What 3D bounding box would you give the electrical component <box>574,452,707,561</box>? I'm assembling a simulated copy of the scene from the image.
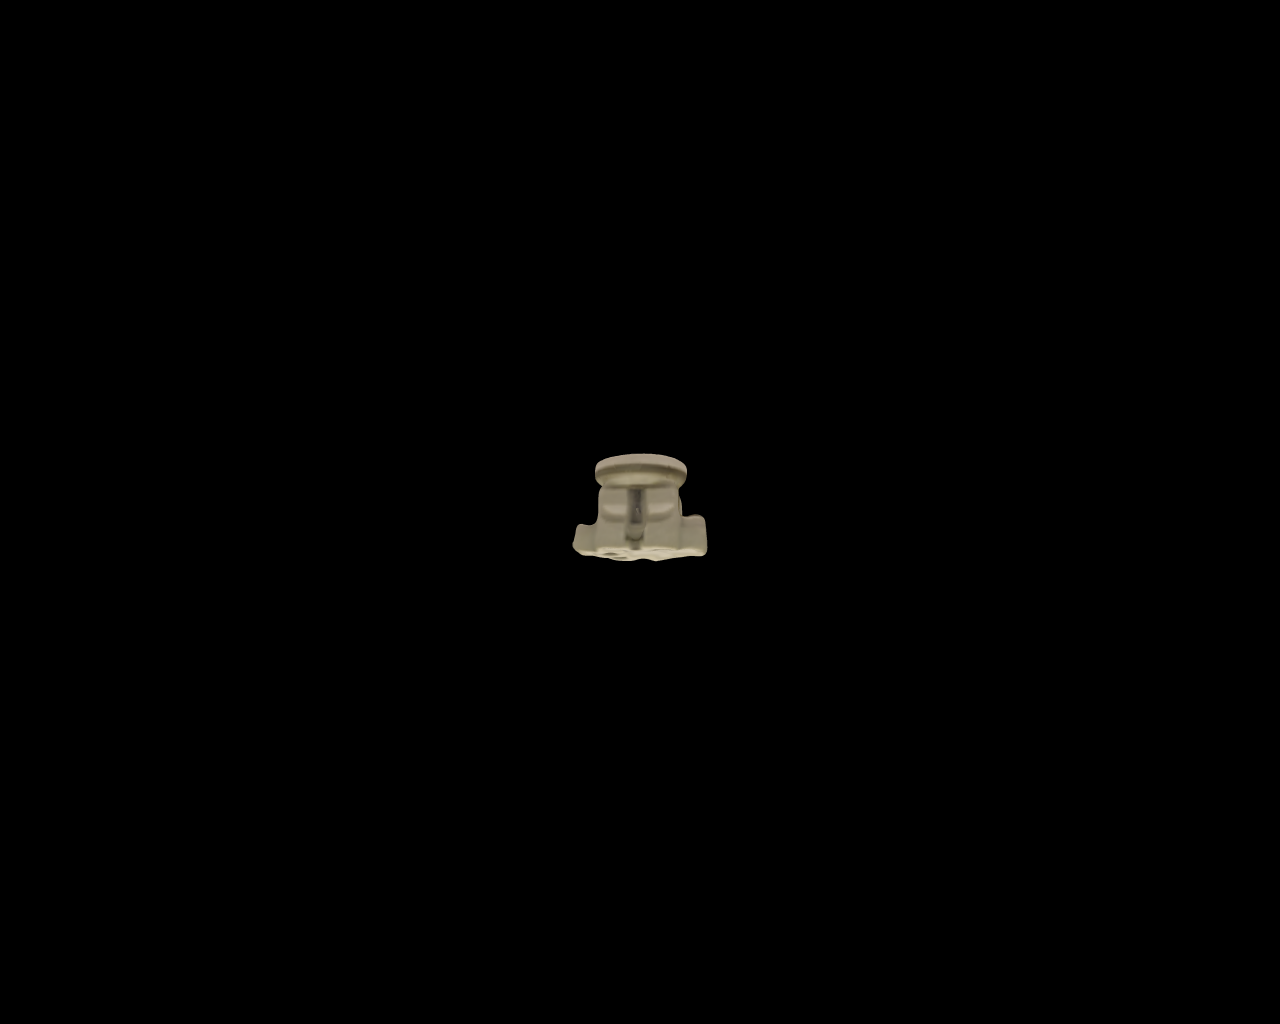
[{"bbox_3d":[0.001,-0.003,0.650,0.078,0.057,0.058,-1,-11,7],"label":"electrical component"}]
